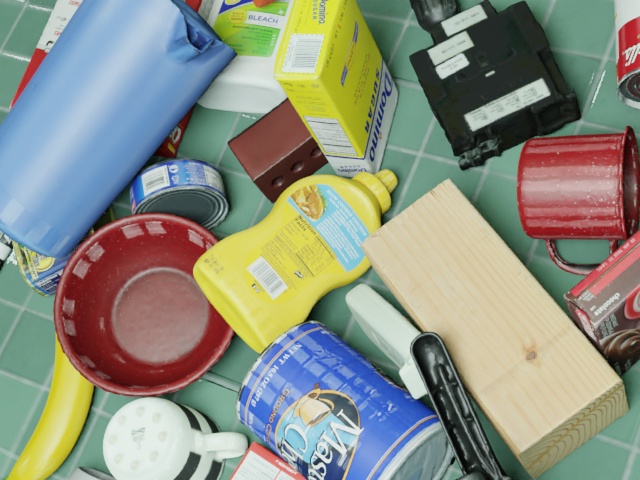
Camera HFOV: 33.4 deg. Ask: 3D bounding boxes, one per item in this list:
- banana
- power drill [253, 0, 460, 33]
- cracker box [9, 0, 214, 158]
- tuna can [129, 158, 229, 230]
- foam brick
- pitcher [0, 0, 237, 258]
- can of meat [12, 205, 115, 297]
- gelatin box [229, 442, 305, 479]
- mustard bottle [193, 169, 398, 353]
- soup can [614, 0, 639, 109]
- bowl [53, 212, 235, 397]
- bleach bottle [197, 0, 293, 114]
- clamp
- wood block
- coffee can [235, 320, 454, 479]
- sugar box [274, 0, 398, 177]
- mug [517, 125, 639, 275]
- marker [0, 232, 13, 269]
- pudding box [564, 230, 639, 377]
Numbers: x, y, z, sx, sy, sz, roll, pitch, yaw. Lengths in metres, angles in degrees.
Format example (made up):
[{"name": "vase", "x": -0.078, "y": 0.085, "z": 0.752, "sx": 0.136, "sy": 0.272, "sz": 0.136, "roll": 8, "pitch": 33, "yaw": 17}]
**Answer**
[{"name": "banana", "x": -0.232, "y": 0.134, "z": 0.941, "sx": 0.070, "sy": 0.037, "sz": 0.197, "roll": 13, "pitch": 73, "yaw": 14}, {"name": "power drill", "x": 0.026, "y": -0.261, "z": 0.978, "sx": 0.187, "sy": 0.057, "sz": 0.184, "roll": -8, "pitch": 67, "yaw": -16}, {"name": "cracker box", "x": -0.187, "y": -0.197, "z": 1.054, "sx": 0.164, "sy": 0.072, "sz": 0.213, "roll": 11, "pitch": 73, "yaw": 24}, {"name": "tuna can", "x": -0.127, "y": -0.036, "z": 0.953, "sx": 0.086, "sy": 0.086, "sz": 0.034, "roll": -19, "pitch": 61, "yaw": 11}, {"name": "foam brick", "x": -0.032, "y": -0.082, "z": 0.959, "sx": 0.078, "sy": 0.053, "sz": 0.051, "roll": -37, "pitch": 61, "yaw": 3}, {"name": "pitcher", "x": -0.196, "y": -0.112, "z": 0.920, "sx": 0.145, "sy": 0.149, "sz": 0.243, "roll": 38, "pitch": 93, "yaw": 8}, {"name": "can of meat", "x": -0.239, "y": -0.008, "z": 0.999, "sx": 0.084, "sy": 0.057, "sz": 0.102, "roll": -26, "pitch": 61, "yaw": 10}, {"name": "gelatin box", "x": -0.044, "y": 0.217, "z": 0.845, "sx": 0.073, "sy": 0.030, "sz": 0.089, "roll": 27, "pitch": 77, "yaw": 27}, {"name": "mustard bottle", "x": -0.006, "y": 0.001, "z": 0.890, "sx": 0.191, "sy": 0.058, "sz": 0.096, "roll": -40, "pitch": 88, "yaw": -22}, {"name": "soup can", "x": 0.277, "y": -0.167, "z": 0.877, "sx": 0.069, "sy": 0.068, "sz": 0.102, "roll": -3, "pitch": 66, "yaw": 18}, {"name": "bowl", "x": -0.144, "y": 0.060, "z": 0.923, "sx": 0.162, "sy": 0.055, "sz": 0.162, "roll": -2, "pitch": 73, "yaw": 5}, {"name": "bleach bottle", "x": -0.053, "y": -0.247, "z": 1.028, "sx": 0.103, "sy": 0.068, "sz": 0.251, "roll": 6, "pitch": 69, "yaw": 12}, {"name": "clamp", "x": 0.117, "y": 0.180, "z": 0.712, "sx": 0.036, "sy": 0.210, "sz": 0.164, "roll": -24, "pitch": 20, "yaw": 10}, {"name": "wood block", "x": 0.130, "y": 0.066, "z": 0.815, "sx": 0.091, "sy": 0.090, "sz": 0.206, "roll": -36, "pitch": 60, "yaw": 1}, {"name": "coffee can", "x": 0.020, "y": 0.142, "z": 0.813, "sx": 0.140, "sy": 0.102, "sz": 0.103, "roll": 36, "pitch": 83, "yaw": 29}, {"name": "sugar box", "x": 0.019, "y": -0.129, "z": 0.890, "sx": 0.048, "sy": 0.176, "sz": 0.093, "roll": 7, "pitch": 71, "yaw": 24}, {"name": "mug", "x": 0.204, "y": -0.030, "z": 0.839, "sx": 0.082, "sy": 0.093, "sz": 0.117, "roll": 0, "pitch": 104, "yaw": 25}, {"name": "marker", "x": -0.300, "y": -0.011, "z": 1.042, "sx": 0.020, "sy": 0.020, "sz": 0.121, "roll": 19, "pitch": 75, "yaw": 26}, {"name": "pudding box", "x": 0.229, "y": 0.044, "z": 0.775, "sx": 0.090, "sy": 0.113, "sz": 0.039, "roll": -40, "pitch": 57, "yaw": -1}]
